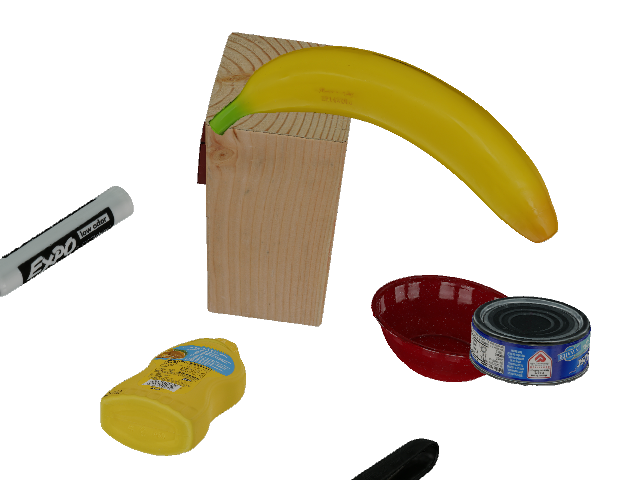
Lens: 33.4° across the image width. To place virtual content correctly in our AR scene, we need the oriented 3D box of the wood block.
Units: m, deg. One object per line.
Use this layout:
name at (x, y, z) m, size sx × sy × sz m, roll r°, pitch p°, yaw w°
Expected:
wood block at (-0.031, -0.036, 0.762) m, size 0.091 × 0.090 × 0.206 m, roll 8°, pitch -38°, yaw 1°

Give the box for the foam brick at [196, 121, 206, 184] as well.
foam brick at (-0.091, -0.092, 1.149) m, size 0.078 × 0.051 × 0.053 m, roll 5°, pitch 30°, yaw -4°

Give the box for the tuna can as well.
tuna can at (0.151, 0.071, 0.771) m, size 0.086 × 0.034 × 0.086 m, roll 0°, pitch 20°, yaw 0°

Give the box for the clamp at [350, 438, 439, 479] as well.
clamp at (-0.009, 0.184, 0.646) m, size 0.210 × 0.036 × 0.164 m, roll -5°, pitch 28°, yaw 4°

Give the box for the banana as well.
banana at (0.042, -0.062, 0.579) m, size 0.198 × 0.070 × 0.037 m, roll 19°, pitch 11°, yaw 9°

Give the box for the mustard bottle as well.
mustard bottle at (-0.126, 0.140, 1.035) m, size 0.096 × 0.058 × 0.191 m, roll 9°, pitch 19°, yaw 18°

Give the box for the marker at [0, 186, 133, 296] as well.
marker at (-0.147, 0.007, 0.559) m, size 0.020 × 0.020 × 0.120 m, roll 0°, pitch 29°, yaw 45°

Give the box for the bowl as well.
bowl at (0.129, 0.096, 1.081) m, size 0.162 × 0.055 × 0.162 m, roll 5°, pitch 26°, yaw -3°
